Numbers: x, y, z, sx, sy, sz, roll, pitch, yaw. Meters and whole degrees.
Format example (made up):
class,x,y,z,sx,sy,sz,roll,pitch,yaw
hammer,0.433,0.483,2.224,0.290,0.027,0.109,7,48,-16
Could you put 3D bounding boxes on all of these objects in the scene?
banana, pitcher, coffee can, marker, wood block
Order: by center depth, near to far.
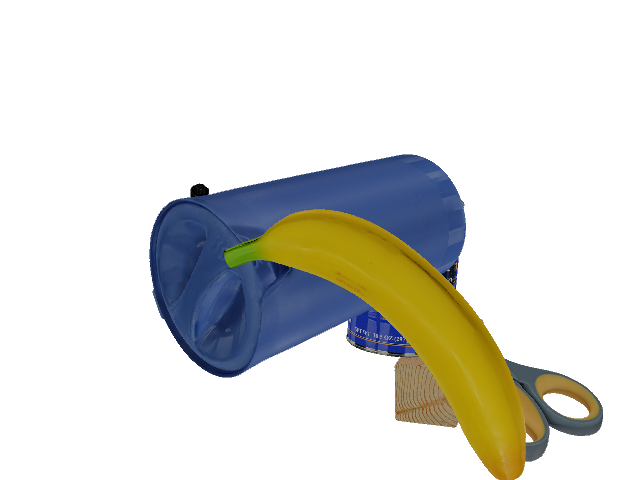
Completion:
class,x,y,z,sx,sy,sz,roll,pitch,yaw
banana,0.044,0.043,0.563,0.198,0.070,0.037,39,31,4
pitcher,-0.008,0.009,0.842,0.242,0.145,0.149,-18,42,-39
coffee can,0.079,0.029,1.012,0.103,0.140,0.103,3,11,-1
marker,-0.132,-0.013,1.110,0.020,0.020,0.121,0,-42,-16
wood block,0.178,0.187,1.568,0.091,0.090,0.205,4,17,17

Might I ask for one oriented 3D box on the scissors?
class,x,y,z,sx,sy,sz,roll,pitch,yaw
scissors,0.133,0.084,0.766,0.096,0.016,0.202,0,32,-9
